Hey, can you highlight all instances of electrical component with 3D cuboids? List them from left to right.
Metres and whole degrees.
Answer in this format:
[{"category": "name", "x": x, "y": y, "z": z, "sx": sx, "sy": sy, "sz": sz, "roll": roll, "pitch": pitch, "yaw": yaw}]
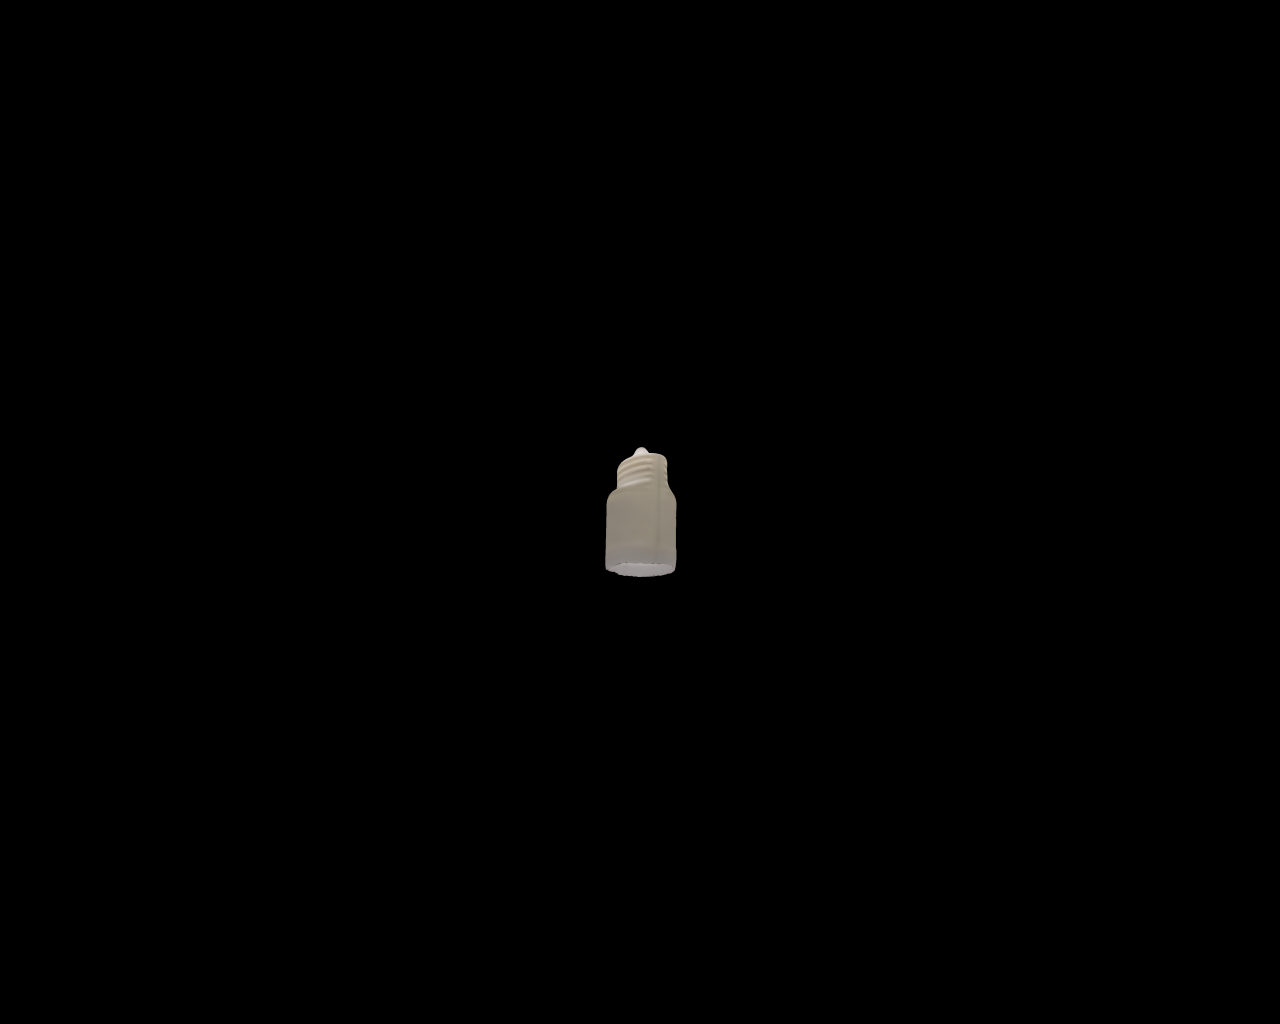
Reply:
[{"category": "electrical component", "x": 0.001, "y": -0.003, "z": 0.650, "sx": 0.043, "sy": 0.081, "sz": 0.043, "roll": 0, "pitch": -16, "yaw": 0}]
